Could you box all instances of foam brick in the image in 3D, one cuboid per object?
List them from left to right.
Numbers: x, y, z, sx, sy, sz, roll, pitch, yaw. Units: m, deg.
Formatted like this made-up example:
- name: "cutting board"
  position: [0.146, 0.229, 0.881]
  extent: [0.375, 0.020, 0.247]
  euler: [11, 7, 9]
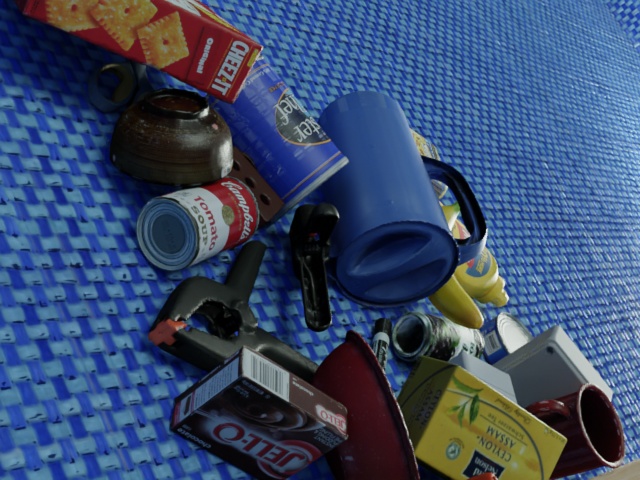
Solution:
- name: "foam brick"
  position: [-0.084, -0.042, 1.037]
  extent: [0.078, 0.051, 0.053]
  euler: [49, 30, -6]

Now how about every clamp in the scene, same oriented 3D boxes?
- name: "clamp"
  position: [-0.078, 0.065, 0.944]
  extent: [0.209, 0.036, 0.164]
  euler: [9, 49, -55]
- name: "clamp"
  position: [-0.007, 0.001, 1.035]
  extent: [0.039, 0.120, 0.171]
  euler: [6, 21, -13]

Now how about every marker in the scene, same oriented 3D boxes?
- name: "marker"
  position: [0.060, 0.120, 1.093]
  extent: [0.020, 0.020, 0.121]
  euler: [42, 31, -18]

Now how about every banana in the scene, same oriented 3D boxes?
- name: "banana"
  position: [0.139, 0.025, 1.193]
  extent: [0.037, 0.070, 0.198]
  euler: [50, 29, -40]

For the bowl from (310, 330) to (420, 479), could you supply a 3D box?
- name: "bowl"
  position: [0.030, 0.162, 0.921]
  extent: [0.162, 0.055, 0.162]
  euler: [161, -90, -78]

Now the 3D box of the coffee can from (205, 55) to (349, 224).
- name: "coffee can"
  position: [-0.053, -0.102, 1.093]
  extent: [0.140, 0.103, 0.102]
  euler: [51, 30, -2]

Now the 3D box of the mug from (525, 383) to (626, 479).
- name: "mug"
  position: [0.260, 0.205, 1.142]
  extent: [0.117, 0.082, 0.093]
  euler: [34, 44, -34]

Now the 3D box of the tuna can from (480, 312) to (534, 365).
- name: "tuna can"
  position: [0.233, 0.133, 1.305]
  extent: [0.086, 0.034, 0.086]
  euler: [35, 34, -28]

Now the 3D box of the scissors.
- name: "scissors"
  position: [-0.174, -0.166, 1.082]
  extent: [0.096, 0.016, 0.201]
  euler: [47, 30, -12]

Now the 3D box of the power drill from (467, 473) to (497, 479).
- name: "power drill"
  position: [0.190, 0.312, 0.963]
  extent: [0.187, 0.057, 0.184]
  euler: [41, 32, -26]

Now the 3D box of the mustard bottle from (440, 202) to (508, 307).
- name: "mustard bottle"
  position: [0.162, 0.017, 1.308]
  extent: [0.191, 0.058, 0.096]
  euler: [43, 34, -17]

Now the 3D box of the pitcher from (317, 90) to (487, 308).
- name: "pitcher"
  position: [0.075, -0.054, 1.187]
  extent: [0.149, 0.145, 0.243]
  euler: [31, 33, -35]

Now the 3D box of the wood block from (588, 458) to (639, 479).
- name: "wood block"
  position: [0.348, 0.298, 1.181]
  extent: [0.205, 0.090, 0.091]
  euler: [-7, 62, -40]

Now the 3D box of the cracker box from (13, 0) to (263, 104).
- name: "cracker box"
  position: [-0.182, -0.213, 0.992]
  extent: [0.213, 0.072, 0.164]
  euler: [21, 14, -34]

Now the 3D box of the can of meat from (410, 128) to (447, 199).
- name: "can of meat"
  position: [0.111, -0.099, 1.366]
  extent: [0.083, 0.058, 0.102]
  euler: [28, 37, -38]

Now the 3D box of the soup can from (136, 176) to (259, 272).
- name: "soup can"
  position: [-0.109, -0.016, 0.957]
  extent: [0.068, 0.069, 0.102]
  euler: [55, 30, 5]

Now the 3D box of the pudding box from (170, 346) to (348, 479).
- name: "pudding box"
  position: [-0.047, 0.142, 0.848]
  extent: [0.113, 0.090, 0.039]
  euler: [37, 31, -24]
